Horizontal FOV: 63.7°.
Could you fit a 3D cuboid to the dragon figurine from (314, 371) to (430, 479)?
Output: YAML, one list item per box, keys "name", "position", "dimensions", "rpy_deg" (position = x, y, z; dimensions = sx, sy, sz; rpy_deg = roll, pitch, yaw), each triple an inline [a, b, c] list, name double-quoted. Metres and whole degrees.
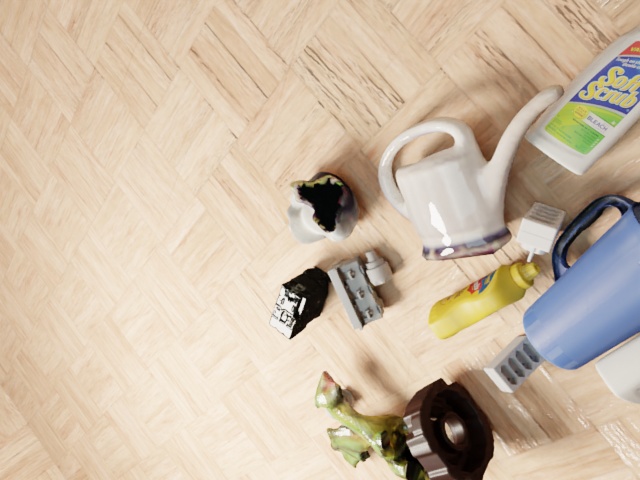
- name: "dragon figurine"
  position: [0.127, 0.428, 1.045]
  dimensions: [0.240, 0.124, 0.406]
  rpy_deg: [-18, 111, 48]

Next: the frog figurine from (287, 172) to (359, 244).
- name: "frog figurine"
  position: [0.003, -0.048, 0.958]
  dimensions: [0.138, 0.124, 0.157]
  rpy_deg: [33, 161, 9]

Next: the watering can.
- name: "watering can"
  position: [0.218, -0.081, 0.759]
  dimensions: [0.345, 0.105, 0.223]
  rpy_deg: [-12, 101, 55]
